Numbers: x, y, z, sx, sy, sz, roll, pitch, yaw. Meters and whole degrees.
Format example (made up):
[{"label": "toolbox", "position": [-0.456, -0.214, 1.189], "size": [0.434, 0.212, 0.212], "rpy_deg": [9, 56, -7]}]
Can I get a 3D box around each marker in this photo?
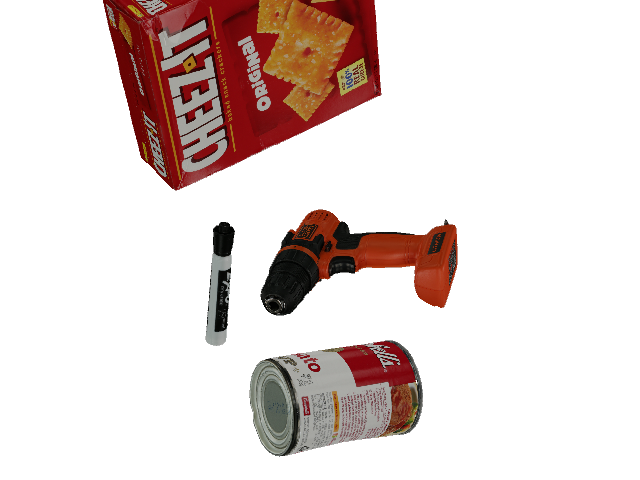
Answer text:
[{"label": "marker", "position": [-0.089, 0.039, 0.947], "size": [0.020, 0.121, 0.020], "rpy_deg": [6, 28, -3]}]

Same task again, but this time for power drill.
[{"label": "power drill", "position": [0.043, 0.026, 1.122], "size": [0.188, 0.057, 0.184], "rpy_deg": [5, 31, 16]}]

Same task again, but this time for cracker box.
[{"label": "cracker box", "position": [-0.055, -0.158, 0.876], "size": [0.213, 0.164, 0.072], "rpy_deg": [-28, 46, -22]}]

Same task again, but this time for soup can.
[{"label": "soup can", "position": [0.010, 0.109, 0.741], "size": [0.102, 0.068, 0.069], "rpy_deg": [-5, 2, -30]}]
